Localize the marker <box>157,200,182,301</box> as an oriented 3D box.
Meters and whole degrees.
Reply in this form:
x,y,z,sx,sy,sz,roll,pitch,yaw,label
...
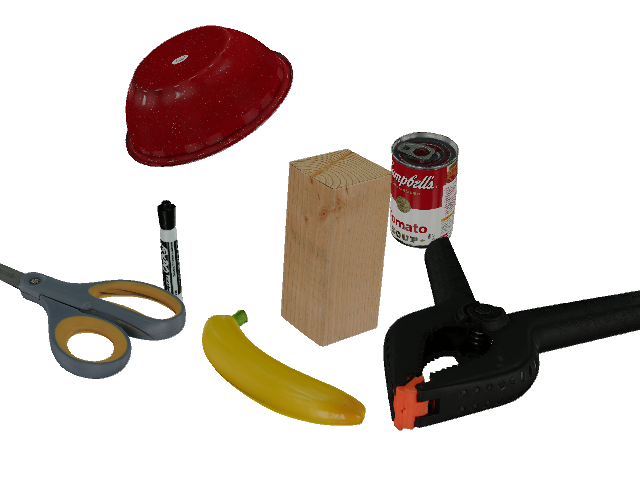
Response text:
x,y,z,sx,sy,sz,roll,pitch,yaw,label
-0.156,0.014,1.104,0.020,0.121,0.020,0,29,0,marker

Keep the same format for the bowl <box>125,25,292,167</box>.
x,y,z,sx,sy,sz,roll,pitch,yaw,label
-0.107,-0.135,0.912,0.162,0.055,0.162,-18,38,14,bowl

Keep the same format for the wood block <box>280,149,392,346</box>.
x,y,z,sx,sy,sz,roll,pitch,yaw,label
0.016,0.008,1.270,0.090,0.206,0.090,-16,32,-34,wood block

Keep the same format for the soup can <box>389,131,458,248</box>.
x,y,z,sx,sy,sz,roll,pitch,yaw,label
0.106,-0.052,1.103,0.068,0.102,0.068,-1,37,0,soup can

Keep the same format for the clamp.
x,y,z,sx,sy,sz,roll,pitch,yaw,label
0.095,0.055,0.676,0.165,0.036,0.209,19,31,35,clamp

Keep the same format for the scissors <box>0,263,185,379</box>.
x,y,z,sx,sy,sz,roll,pitch,yaw,label
-0.188,0.043,0.697,0.202,0.016,0.096,9,36,12,scissors

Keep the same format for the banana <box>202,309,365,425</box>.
x,y,z,sx,sy,sz,roll,pitch,yaw,label
-0.045,0.100,0.861,0.069,0.037,0.198,-19,32,-28,banana
